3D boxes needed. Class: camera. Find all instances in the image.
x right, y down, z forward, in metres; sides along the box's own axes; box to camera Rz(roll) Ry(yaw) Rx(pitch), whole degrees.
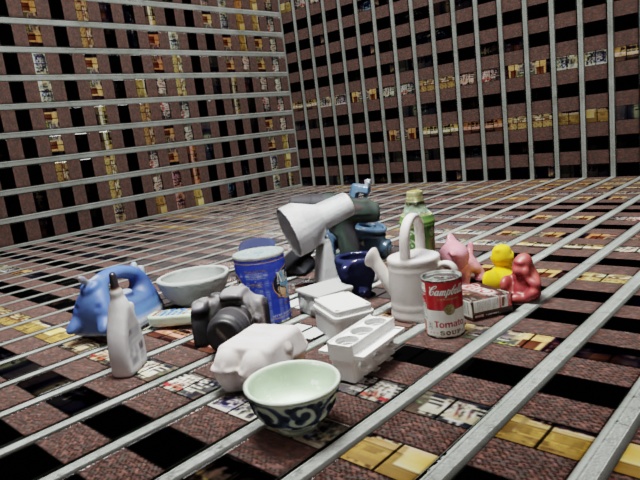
[{"bbox_3d":[-0.172,0.142,1.030,0.143,0.101,0.137,-5,11,8],"label":"camera"}]

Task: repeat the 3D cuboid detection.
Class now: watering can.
[{"bbox_3d":[0.166,0.047,1.062,0.172,0.194,0.101,-5,11,11],"label":"watering can"}]

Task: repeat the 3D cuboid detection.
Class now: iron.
[{"bbox_3d":[-0.420,0.114,1.217,0.118,0.141,0.259,-3,11,18],"label":"iron"}]

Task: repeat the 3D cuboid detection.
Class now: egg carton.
[{"bbox_3d":[-0.088,0.178,0.873,0.107,0.069,0.151,-1,12,26],"label":"egg carton"}]

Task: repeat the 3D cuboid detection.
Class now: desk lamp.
[{"bbox_3d":[0.012,0.005,1.327,0.203,0.214,0.117,-11,12,-19],"label":"desk lamp"}]

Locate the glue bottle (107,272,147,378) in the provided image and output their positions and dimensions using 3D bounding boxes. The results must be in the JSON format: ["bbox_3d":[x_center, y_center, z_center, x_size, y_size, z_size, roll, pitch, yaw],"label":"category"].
[{"bbox_3d":[-0.331,0.137,0.959,0.037,0.173,0.078,-5,11,8],"label":"glue bottle"}]

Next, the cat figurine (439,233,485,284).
[{"bbox_3d":[0.297,0.040,1.220,0.067,0.118,0.128,3,15,42],"label":"cat figurine"}]

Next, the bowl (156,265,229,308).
[{"bbox_3d":[-0.288,0.113,1.323,0.167,0.075,0.167,-7,11,2],"label":"bowl"}]

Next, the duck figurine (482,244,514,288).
[{"bbox_3d":[0.376,0.053,1.190,0.077,0.086,0.105,3,14,41],"label":"duck figurine"}]

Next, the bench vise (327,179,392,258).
[{"bbox_3d":[0.085,-0.053,1.566,0.207,0.220,0.121,-5,11,8],"label":"bench vise"}]

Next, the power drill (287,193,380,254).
[{"bbox_3d":[0.042,-0.019,1.448,0.229,0.208,0.075,-7,11,-2],"label":"power drill"}]

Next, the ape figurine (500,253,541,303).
[{"bbox_3d":[0.382,0.070,1.081,0.076,0.092,0.077,-12,12,-26],"label":"ape figurine"}]

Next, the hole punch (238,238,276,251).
[{"bbox_3d":[-0.169,0.046,1.552,0.108,0.091,0.101,-6,11,5],"label":"hole punch"}]

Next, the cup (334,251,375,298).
[{"bbox_3d":[0.075,0.081,1.209,0.091,0.095,0.118,-2,12,23],"label":"cup"}]

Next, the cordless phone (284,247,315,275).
[{"bbox_3d":[-0.071,-0.006,1.512,0.094,0.185,0.148,-4,11,16],"label":"cordless phone"}]
